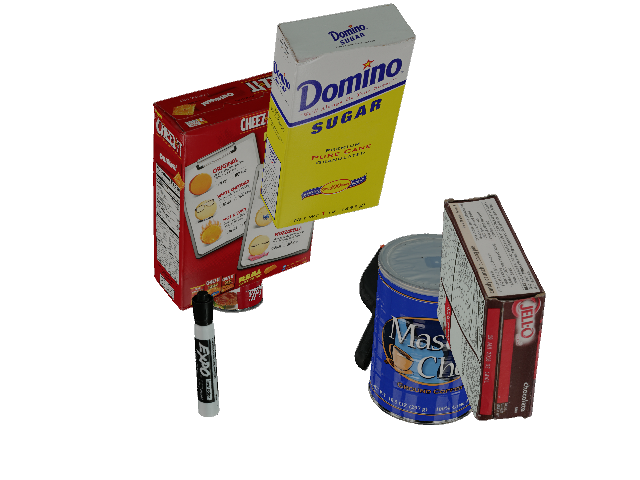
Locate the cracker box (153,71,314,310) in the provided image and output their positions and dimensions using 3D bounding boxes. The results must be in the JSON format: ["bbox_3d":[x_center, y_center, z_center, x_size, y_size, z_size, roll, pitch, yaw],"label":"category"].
[{"bbox_3d":[-0.084,-0.053,1.067,0.163,0.214,0.072,-20,45,-30],"label":"cracker box"}]

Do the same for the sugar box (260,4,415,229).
[{"bbox_3d":[0.009,-0.088,0.799,0.093,0.048,0.176,-14,-34,-18],"label":"sugar box"}]

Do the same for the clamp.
[{"bbox_3d":[0.097,0.074,1.184,0.120,0.171,0.039,5,-43,-4],"label":"clamp"}]

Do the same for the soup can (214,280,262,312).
[{"bbox_3d":[-0.103,0.025,1.269,0.068,0.102,0.068,0,21,0],"label":"soup can"}]

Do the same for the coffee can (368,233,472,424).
[{"bbox_3d":[0.098,0.079,0.959,0.103,0.140,0.103,2,28,-1],"label":"coffee can"}]

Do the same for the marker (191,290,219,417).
[{"bbox_3d":[-0.100,0.099,0.930,0.020,0.121,0.020,0,25,0],"label":"marker"}]

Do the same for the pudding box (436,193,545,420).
[{"bbox_3d":[0.100,0.038,0.643,0.039,0.090,0.113,-5,33,-7],"label":"pudding box"}]
